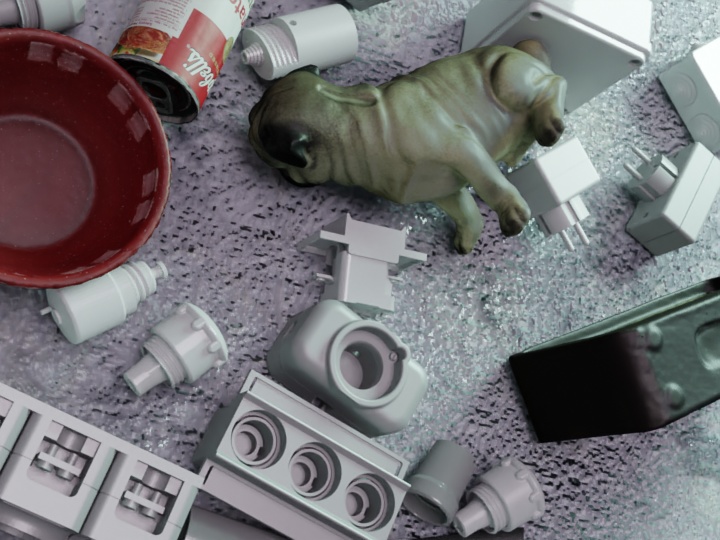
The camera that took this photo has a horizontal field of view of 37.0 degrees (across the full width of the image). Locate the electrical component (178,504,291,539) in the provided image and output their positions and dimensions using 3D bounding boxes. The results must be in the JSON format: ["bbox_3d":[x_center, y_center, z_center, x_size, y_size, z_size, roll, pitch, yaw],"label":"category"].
[{"bbox_3d":[-0.076,0.176,0.657,0.081,0.043,0.043,24,67,-19],"label":"electrical component"}]

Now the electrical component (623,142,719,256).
[{"bbox_3d":[0.246,-0.069,0.878,0.076,0.047,0.083,39,63,-12],"label":"electrical component"}]

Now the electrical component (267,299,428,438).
[{"bbox_3d":[-0.006,0.066,0.711,0.095,0.059,0.053,39,63,-12],"label":"electrical component"}]

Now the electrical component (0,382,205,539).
[{"bbox_3d":[-0.177,0.116,0.596,0.150,0.089,0.061,29,66,-17],"label":"electrical component"}]

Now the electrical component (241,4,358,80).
[{"bbox_3d":[-0.047,-0.159,0.760,0.081,0.043,0.043,-21,86,-29],"label":"electrical component"}]

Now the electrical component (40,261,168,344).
[{"bbox_3d":[-0.155,0.015,0.662,0.078,0.040,0.040,-27,89,-29],"label":"electrical component"}]

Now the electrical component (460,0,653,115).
[{"bbox_3d":[0.149,-0.179,0.825,0.109,0.109,0.056,19,66,-21],"label":"electrical component"}]

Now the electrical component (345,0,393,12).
[{"bbox_3d":[0.007,-0.260,0.801,0.063,0.079,0.121,31,63,-40],"label":"electrical component"}]

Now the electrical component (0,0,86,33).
[{"bbox_3d":[-0.210,-0.169,0.683,0.062,0.043,0.043,-24,88,-27],"label":"electrical component"}]

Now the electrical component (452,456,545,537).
[{"bbox_3d":[0.093,0.162,0.744,0.062,0.048,0.048,-26,89,-22],"label":"electrical component"}]

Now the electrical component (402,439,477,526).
[{"bbox_3d":[0.054,0.144,0.732,0.040,0.040,0.046,42,58,-11],"label":"electrical component"}]

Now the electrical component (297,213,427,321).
[{"bbox_3d":[0.000,0.000,0.743,0.081,0.042,0.063,11,75,-23],"label":"electrical component"}]

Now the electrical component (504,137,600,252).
[{"bbox_3d":[0.148,-0.050,0.814,0.047,0.066,0.076,-30,91,-29],"label":"electrical component"}]

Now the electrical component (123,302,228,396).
[{"bbox_3d":[-0.117,0.053,0.669,0.062,0.048,0.048,-37,94,-22],"label":"electrical component"}]

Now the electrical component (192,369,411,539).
[{"bbox_3d":[-0.039,0.128,0.676,0.121,0.063,0.078,33,64,-15],"label":"electrical component"}]

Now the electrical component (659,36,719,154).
[{"bbox_3d":[0.320,-0.157,0.937,0.100,0.048,0.099,-30,91,-29],"label":"electrical component"}]
